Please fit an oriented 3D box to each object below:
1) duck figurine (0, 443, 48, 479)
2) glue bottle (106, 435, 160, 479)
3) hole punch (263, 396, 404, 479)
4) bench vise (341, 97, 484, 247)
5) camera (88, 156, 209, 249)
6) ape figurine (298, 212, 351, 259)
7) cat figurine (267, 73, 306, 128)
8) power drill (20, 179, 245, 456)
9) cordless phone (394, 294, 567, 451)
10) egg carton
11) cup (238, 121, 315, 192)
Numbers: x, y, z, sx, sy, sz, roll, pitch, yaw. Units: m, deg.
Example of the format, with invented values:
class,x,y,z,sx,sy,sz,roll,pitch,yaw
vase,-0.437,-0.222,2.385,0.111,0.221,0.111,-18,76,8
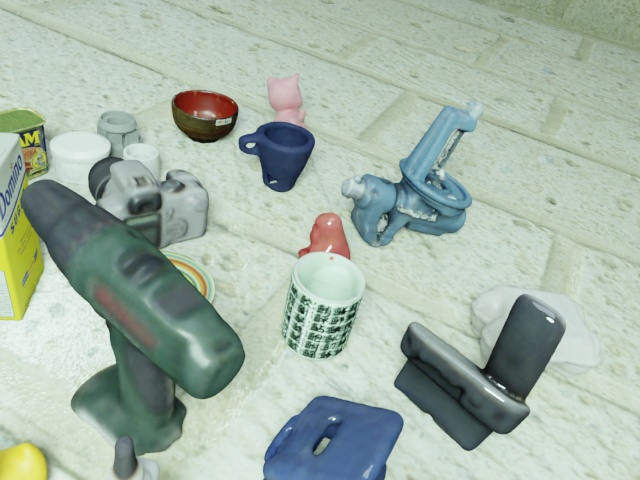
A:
class,x,y,z,sx,sy,sz,roll,pitch,yaw
duck figurine,-0.260,0.183,0.428,0.077,0.086,0.105,33,41,25
glue bottle,-0.131,0.187,0.391,0.037,0.173,0.078,12,36,-2
hole punch,0.008,0.189,0.502,0.101,0.091,0.109,26,38,17
bench vise,0.143,-0.089,0.804,0.208,0.220,0.121,-17,46,-35
camera,-0.235,-0.063,0.749,0.143,0.101,0.136,-16,45,-34
ape figurine,0.007,0.003,0.747,0.076,0.092,0.078,24,38,14
cat figurine,-0.055,-0.237,1.023,0.067,0.118,0.127,-6,41,-25
power drill,-0.168,0.080,0.491,0.229,0.208,0.076,29,39,20
cordless phone,0.161,0.106,0.581,0.147,0.185,0.094,35,41,26
egg carton,0.262,0.112,0.704,0.150,0.069,0.107,8,37,-8
cup,-0.071,-0.123,0.886,0.118,0.095,0.091,-4,40,-22
